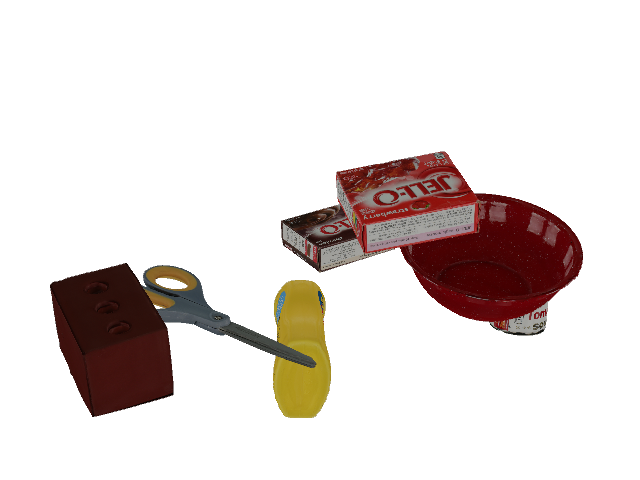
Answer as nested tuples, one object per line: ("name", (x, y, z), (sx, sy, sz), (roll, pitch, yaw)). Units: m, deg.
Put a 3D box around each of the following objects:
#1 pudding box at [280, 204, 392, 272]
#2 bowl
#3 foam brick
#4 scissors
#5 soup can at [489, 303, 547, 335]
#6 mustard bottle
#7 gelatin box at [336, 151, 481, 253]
("pudding box", (0.022, -0.007, 1.297), (0.113, 0.039, 0.090), (-19, 30, -27))
("bowl", (0.148, 0.023, 0.953), (0.162, 0.055, 0.162), (1, 36, -1))
("foam brick", (-0.129, 0.060, 0.655), (0.052, 0.051, 0.078), (-15, 37, -23))
("scissors", (-0.087, 0.060, 0.911), (0.202, 0.016, 0.096), (13, 26, 12))
("soup can", (0.235, 0.053, 1.252), (0.068, 0.102, 0.068), (2, 16, -1))
("mustard bottle", (-0.022, 0.097, 1.136), (0.058, 0.096, 0.191), (0, 27, -3))
("gelatin box", (0.063, -0.029, 0.775), (0.089, 0.030, 0.073), (-11, 36, -9))
